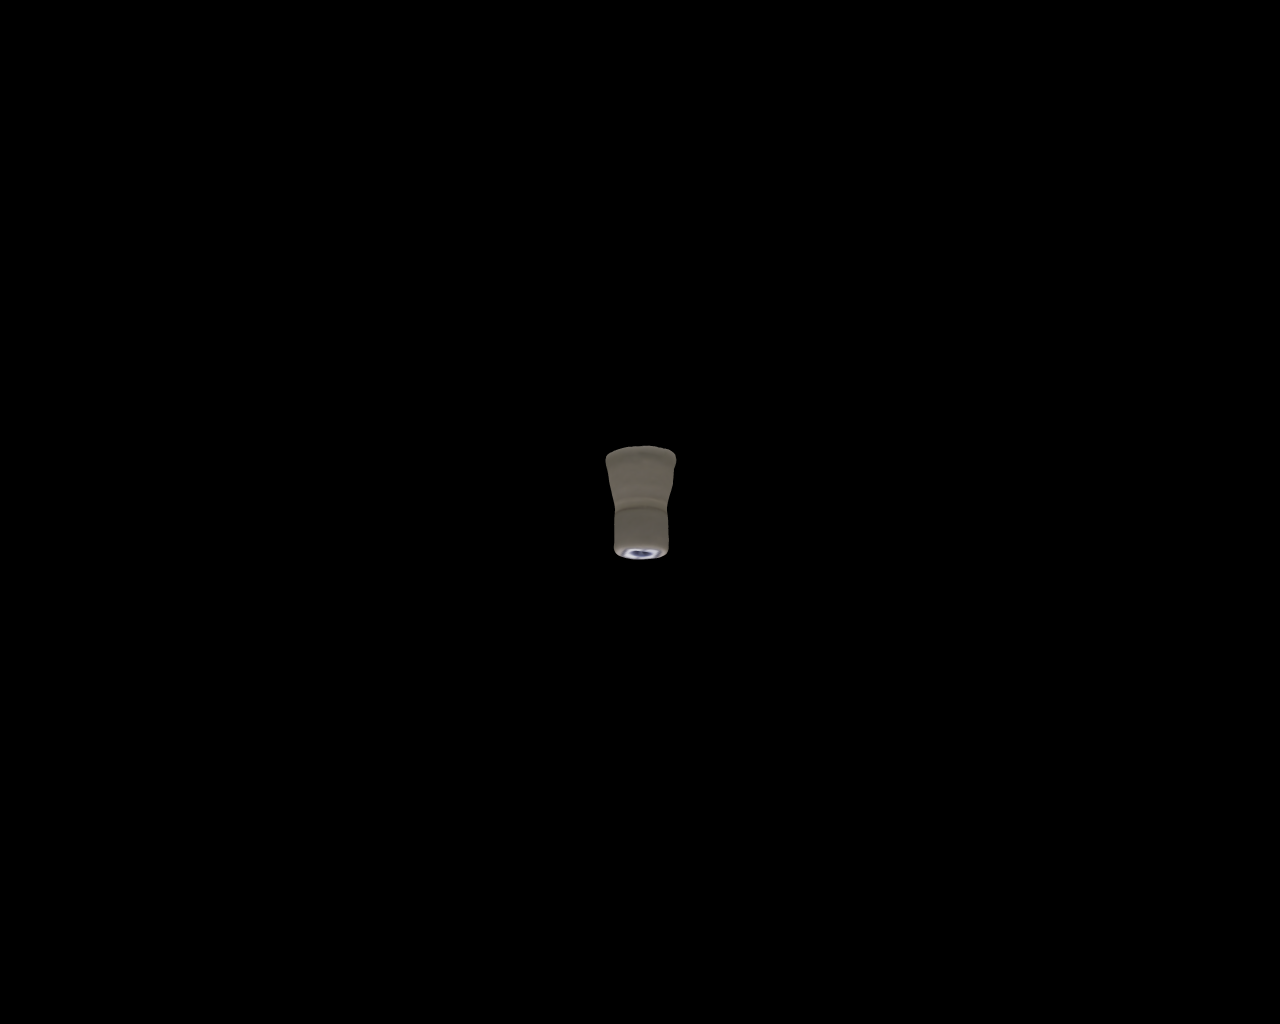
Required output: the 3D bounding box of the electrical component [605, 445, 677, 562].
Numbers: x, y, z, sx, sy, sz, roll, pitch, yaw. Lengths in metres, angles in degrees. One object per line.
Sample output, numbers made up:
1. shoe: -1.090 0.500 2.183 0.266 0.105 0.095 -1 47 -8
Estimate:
1. electrical component: 0.001 -0.003 0.650 0.044 0.065 0.044 0 -18 0
